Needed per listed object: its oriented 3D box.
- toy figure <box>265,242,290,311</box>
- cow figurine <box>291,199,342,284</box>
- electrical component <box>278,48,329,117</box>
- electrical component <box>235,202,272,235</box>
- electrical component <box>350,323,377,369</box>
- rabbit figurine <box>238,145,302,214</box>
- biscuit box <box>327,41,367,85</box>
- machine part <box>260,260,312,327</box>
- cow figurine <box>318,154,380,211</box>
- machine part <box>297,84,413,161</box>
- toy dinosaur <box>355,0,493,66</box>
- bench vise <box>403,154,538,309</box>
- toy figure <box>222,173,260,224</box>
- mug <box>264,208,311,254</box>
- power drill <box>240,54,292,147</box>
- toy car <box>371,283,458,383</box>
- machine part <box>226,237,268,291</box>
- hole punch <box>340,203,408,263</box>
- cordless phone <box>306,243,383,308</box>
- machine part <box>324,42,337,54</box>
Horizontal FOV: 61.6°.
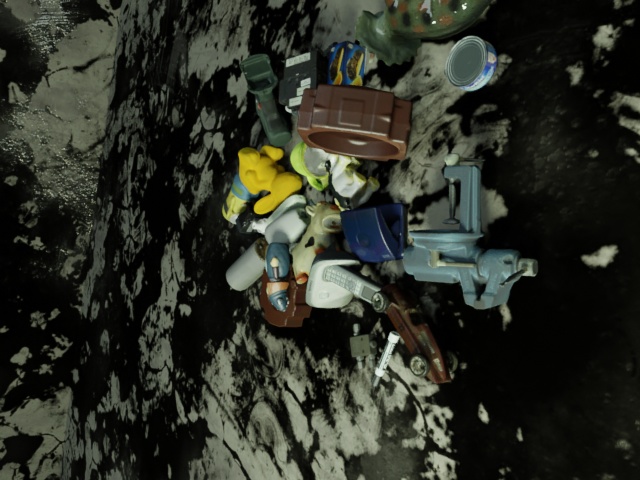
[{"bbox_3d":[-0.095,0.084,1.217,0.058,0.064,0.154,-7,78,42],"label":"toy figure"},{"bbox_3d":[-0.002,-0.004,1.186,0.194,0.085,0.127,-56,47,39],"label":"cow figurine"},{"bbox_3d":[-0.034,-0.347,1.205,0.115,0.058,0.134,0,84,40],"label":"electrical component"},{"bbox_3d":[-0.186,-0.044,1.435,0.119,0.075,0.048,-52,48,30],"label":"electrical component"},{"bbox_3d":[0.089,0.213,1.087,0.063,0.021,0.094,-25,66,49],"label":"electrical component"},{"bbox_3d":[-0.121,-0.142,1.336,0.173,0.122,0.162,26,111,31],"label":"rabbit figurine"},{"bbox_3d":[0.053,-0.319,1.164,0.063,0.059,0.202,4,90,53],"label":"biscuit box"},{"bbox_3d":[-0.084,0.126,1.298,0.179,0.056,0.179,-7,81,53],"label":"machine part"},{"bbox_3d":[0.048,-0.136,1.136,0.098,0.068,0.167,-54,47,28],"label":"cow figurine"},{"bbox_3d":[0.067,-0.214,0.992,0.201,0.201,0.087,9,85,8],"label":"machine part"},{"bbox_3d":[0.206,-0.414,0.936,0.405,0.131,0.192,9,105,48],"label":"toy dinosaur"},{"bbox_3d":[0.231,-0.017,0.849,0.224,0.129,0.240,3,95,53],"label":"bench vise"},{"bbox_3d":[-0.211,-0.125,1.475,0.089,0.082,0.180,-113,38,-50],"label":"toy figure"},{"bbox_3d":[-0.064,-0.019,1.273,0.107,0.081,0.109,-41,72,35],"label":"mug"},{"bbox_3d":[-0.140,-0.360,1.337,0.207,0.086,0.232,89,162,-65],"label":"power drill"},{"bbox_3d":[0.167,0.156,0.935,0.053,0.089,0.202,-57,45,31],"label":"toy car"},{"bbox_3d":[-0.178,0.064,1.411,0.243,0.079,0.079,-41,55,44],"label":"machine part"},{"bbox_3d":[0.104,-0.014,1.042,0.142,0.092,0.115,-6,85,49],"label":"hole punch"},{"bbox_3d":[0.066,0.105,1.087,0.184,0.089,0.146,29,135,19],"label":"cordless phone"},{"bbox_3d":[0.020,-0.378,1.233,0.084,0.039,0.139,-13,74,46],"label":"machine part"}]
